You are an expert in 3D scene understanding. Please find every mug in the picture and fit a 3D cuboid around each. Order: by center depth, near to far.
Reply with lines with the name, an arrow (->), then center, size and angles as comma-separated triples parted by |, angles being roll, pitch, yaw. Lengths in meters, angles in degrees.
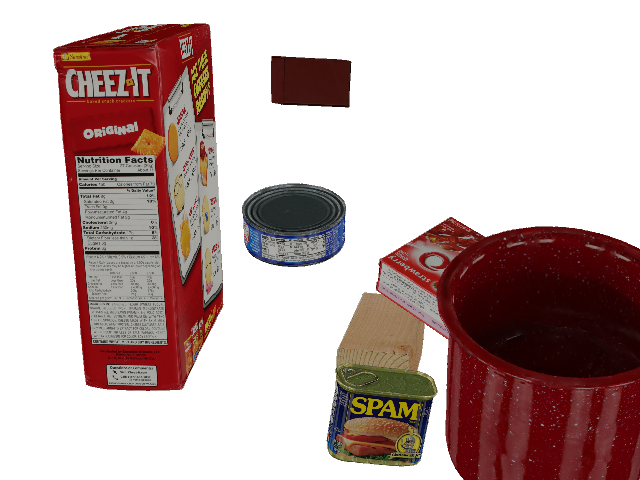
mug -> 0.102, 0.055, 0.415 | 0.117, 0.081, 0.093 | 8, 37, 14

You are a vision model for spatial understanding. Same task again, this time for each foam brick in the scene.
foam brick -> -0.011, -0.173, 1.162 | 0.078, 0.051, 0.053 | 0, 11, -17

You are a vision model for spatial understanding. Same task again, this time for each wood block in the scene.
wood block -> 0.082, 0.147, 1.402 | 0.091, 0.090, 0.206 | 6, 18, 10

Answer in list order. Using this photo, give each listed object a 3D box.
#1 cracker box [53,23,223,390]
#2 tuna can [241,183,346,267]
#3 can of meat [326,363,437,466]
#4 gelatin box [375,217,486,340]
cracker box -> -0.114, -0.029, 0.706 | 0.072, 0.214, 0.164 | -1, 15, 5
tuna can -> -0.022, -0.013, 0.882 | 0.086, 0.034, 0.086 | -1, 30, 0
can of meat -> 0.060, 0.178, 1.079 | 0.102, 0.084, 0.057 | 7, 18, -6
gelatin box -> 0.092, 0.028, 0.677 | 0.089, 0.030, 0.073 | 34, 45, 31
